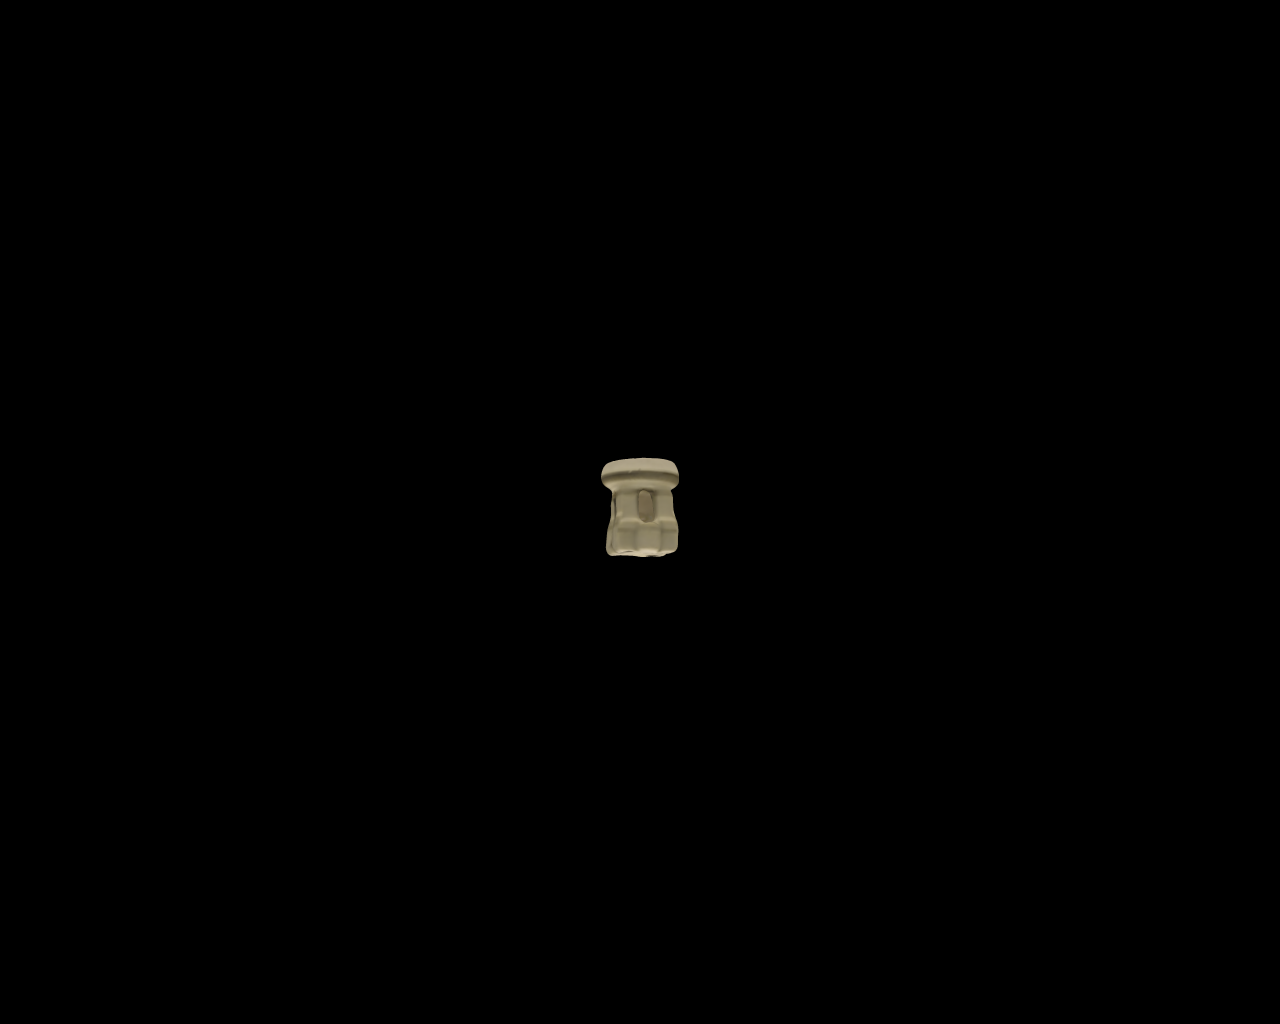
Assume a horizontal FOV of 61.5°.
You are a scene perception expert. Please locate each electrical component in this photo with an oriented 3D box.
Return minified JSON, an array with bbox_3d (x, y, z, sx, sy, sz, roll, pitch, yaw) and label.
[{"bbox_3d":[0.001,-0.003,0.650,0.048,0.055,0.066,1,-7,-11],"label":"electrical component"}]
